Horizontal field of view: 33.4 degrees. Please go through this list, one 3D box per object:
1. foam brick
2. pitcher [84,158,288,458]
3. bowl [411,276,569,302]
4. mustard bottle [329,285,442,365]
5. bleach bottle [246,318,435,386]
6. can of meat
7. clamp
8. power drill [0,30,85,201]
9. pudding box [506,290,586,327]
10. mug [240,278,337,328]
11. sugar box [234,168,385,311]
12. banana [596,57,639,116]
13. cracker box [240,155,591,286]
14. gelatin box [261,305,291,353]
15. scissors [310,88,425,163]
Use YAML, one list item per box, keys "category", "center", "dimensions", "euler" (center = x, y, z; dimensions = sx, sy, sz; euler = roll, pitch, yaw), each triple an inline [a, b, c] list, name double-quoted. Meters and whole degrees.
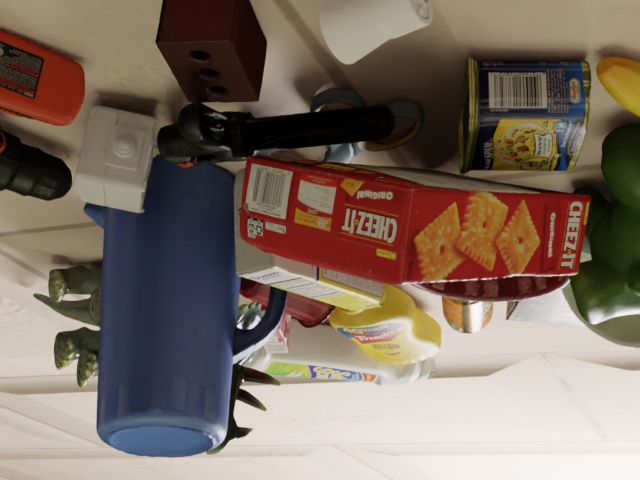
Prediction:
- category: "foam brick"
  center: [-0.071, -0.132, 0.711]
  dimensions: [0.053, 0.051, 0.078]
  euler: [0, 157, 12]
- category: "pitcher"
  center: [-0.120, 0.060, 0.933]
  dimensions: [0.149, 0.243, 0.144]
  euler: [-20, 147, 33]
- category: "bowl"
  center: [0.154, 0.005, 0.988]
  dimensions: [0.162, 0.055, 0.162]
  euler: [4, 157, 2]
- category: "mustard bottle"
  center: [0.063, 0.086, 1.196]
  dimensions: [0.096, 0.058, 0.191]
  euler: [-5, 155, 24]
- category: "bleach bottle"
  center: [0.029, 0.144, 1.339]
  dimensions: [0.250, 0.068, 0.103]
  euler: [9, 157, -17]
- category: "can of meat"
  center: [0.145, -0.088, 0.767]
  dimensions: [0.084, 0.057, 0.102]
  euler: [1, 158, 4]
- category: "clamp"
  center: [-0.070, -0.078, 0.795]
  dimensions: [0.164, 0.036, 0.210]
  euler: [-2, 179, -38]
- category: "power drill"
  center: [-0.255, -0.091, 0.837]
  dimensions: [0.184, 0.057, 0.188]
  euler: [18, 154, -31]
- category: "pudding box"
  center: [0.248, 0.052, 1.101]
  dimensions: [0.090, 0.039, 0.113]
  euler: [6, 157, -2]
- category: "mug"
  center: [-0.025, 0.032, 1.032]
  dimensions: [0.081, 0.093, 0.117]
  euler: [24, 179, -28]
- category: "sugar box"
  center: [-0.006, 0.001, 0.926]
  dimensions: [0.048, 0.093, 0.176]
  euler: [-14, 159, 34]
- category: "banana"
  center: [0.286, -0.098, 0.747]
  dimensions: [0.198, 0.037, 0.070]
  euler: [3, 139, 1]
- category: "cracker box"
  center: [0.072, -0.015, 0.793]
  dimensions: [0.213, 0.072, 0.164]
  euler: [1, -170, -45]
- category: "gelatin box"
  center: [-0.050, 0.077, 1.177]
  dimensions: [0.030, 0.073, 0.089]
  euler: [1, 156, 6]
- category: "scissors"
  center: [0.002, -0.076, 0.875]
  dimensions: [0.096, 0.016, 0.202]
  euler: [21, 152, -31]
